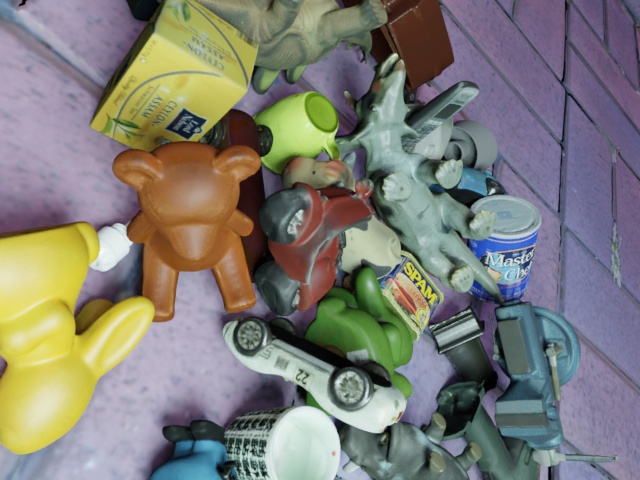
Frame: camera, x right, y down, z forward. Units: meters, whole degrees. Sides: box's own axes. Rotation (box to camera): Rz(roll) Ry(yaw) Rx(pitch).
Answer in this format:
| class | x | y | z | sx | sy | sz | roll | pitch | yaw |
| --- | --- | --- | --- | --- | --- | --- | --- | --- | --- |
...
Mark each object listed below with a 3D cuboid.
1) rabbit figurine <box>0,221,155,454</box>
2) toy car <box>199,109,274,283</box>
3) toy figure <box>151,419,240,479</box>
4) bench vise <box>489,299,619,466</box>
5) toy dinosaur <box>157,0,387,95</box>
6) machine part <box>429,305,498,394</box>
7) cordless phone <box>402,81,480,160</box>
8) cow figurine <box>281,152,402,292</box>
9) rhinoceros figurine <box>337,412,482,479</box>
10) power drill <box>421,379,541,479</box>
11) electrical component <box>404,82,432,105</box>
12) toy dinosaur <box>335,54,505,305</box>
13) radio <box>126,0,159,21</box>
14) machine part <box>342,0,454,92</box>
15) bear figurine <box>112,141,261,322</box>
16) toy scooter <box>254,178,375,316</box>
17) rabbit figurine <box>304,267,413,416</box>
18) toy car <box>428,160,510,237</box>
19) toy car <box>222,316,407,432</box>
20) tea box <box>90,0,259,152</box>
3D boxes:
| class | x | y | z | sx | sy | sz | roll | pitch | yaw |
| --- | --- | --- | --- | --- | --- | --- | --- | --- | --- |
| rabbit figurine | -0.226 | 0.076 | 0.432 | 0.162 | 0.122 | 0.173 | -12 | 94 | -53 |
| toy car | -0.092 | -0.050 | 0.618 | 0.089 | 0.053 | 0.202 | -3 | 85 | -50 |
| toy figure | -0.107 | 0.253 | 0.460 | 0.089 | 0.082 | 0.180 | 20 | 57 | -31 |
| bench vise | 0.321 | 0.189 | 0.764 | 0.240 | 0.129 | 0.223 | -1 | 66 | -52 |
| toy dinosaur | -0.026 | -0.268 | 0.673 | 0.471 | 0.199 | 0.105 | -16 | 84 | -50 |
| machine part | 0.221 | 0.167 | 0.794 | 0.138 | 0.084 | 0.039 | 62 | 2 | -14 |
| cordless phone | 0.183 | -0.186 | 0.832 | 0.146 | 0.184 | 0.089 | -2 | 69 | -41 |
| cow figurine | 0.027 | -0.026 | 0.666 | 0.194 | 0.127 | 0.085 | 44 | 46 | -22 |
| rhinoceros figurine | 0.106 | 0.255 | 0.626 | 0.190 | 0.112 | 0.073 | 33 | 37 | -19 |
| power drill | 0.228 | 0.311 | 0.727 | 0.207 | 0.086 | 0.232 | 50 | 46 | -8 |
| electrical component | 0.150 | -0.267 | 0.934 | 0.078 | 0.045 | 0.102 | 42 | 49 | -22 |
| toy dinosaur | 0.137 | -0.050 | 0.771 | 0.131 | 0.192 | 0.404 | -35 | 120 | -5 |
| radio | -0.124 | -0.330 | 0.663 | 0.229 | 0.131 | 0.073 | -16 | 82 | -43 |
| machine part | 0.110 | -0.343 | 0.827 | 0.201 | 0.087 | 0.201 | 47 | 11 | -52 |
| bear figurine | -0.108 | -0.002 | 0.466 | 0.120 | 0.196 | 0.132 | -5 | 81 | -16 |
| toy scooter | -0.001 | -0.002 | 0.568 | 0.135 | 0.183 | 0.075 | -31 | 59 | -28 |
| rabbit figurine | 0.050 | 0.122 | 0.654 | 0.170 | 0.121 | 0.159 | 3 | 62 | -60 |
| toy car | 0.219 | -0.080 | 0.886 | 0.161 | 0.109 | 0.103 | 15 | 35 | -23 |
| toy car | -0.010 | 0.127 | 0.540 | 0.073 | 0.202 | 0.056 | 19 | 92 | -65 |
| tea box | -0.149 | -0.152 | 0.537 | 0.098 | 0.170 | 0.068 | 26 | 56 | -29 |
